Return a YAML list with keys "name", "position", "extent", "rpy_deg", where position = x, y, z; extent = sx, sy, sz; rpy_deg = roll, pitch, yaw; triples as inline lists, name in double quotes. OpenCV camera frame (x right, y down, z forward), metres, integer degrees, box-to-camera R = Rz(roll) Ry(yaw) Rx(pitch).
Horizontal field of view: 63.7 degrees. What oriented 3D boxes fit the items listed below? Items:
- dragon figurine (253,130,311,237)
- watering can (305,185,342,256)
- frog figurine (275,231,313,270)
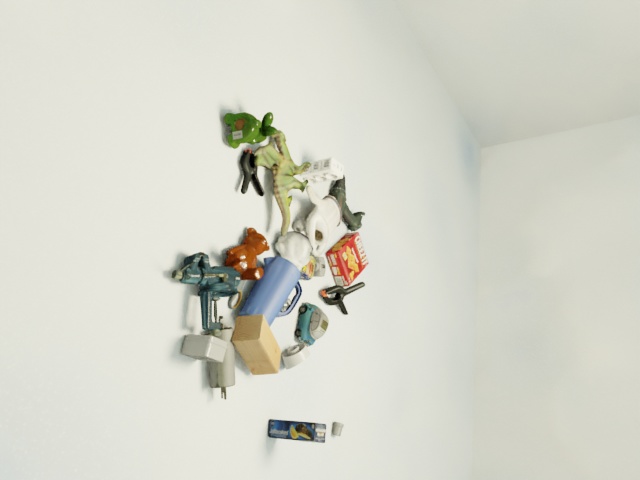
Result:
- name: "dragon figurine"
  position: [-0.159, -0.236, 1.861]
  extent: [0.239, 0.121, 0.420]
  rpy_deg: [38, 46, -35]
- name: "watering can"
  position: [0.006, -0.102, 2.017]
  extent: [0.229, 0.104, 0.340]
  rpy_deg: [-54, 149, -49]
- name: "frog figurine"
  position: [-0.104, 0.051, 1.861]
  extent: [0.137, 0.120, 0.163]
  rpy_deg: [35, 58, -6]
